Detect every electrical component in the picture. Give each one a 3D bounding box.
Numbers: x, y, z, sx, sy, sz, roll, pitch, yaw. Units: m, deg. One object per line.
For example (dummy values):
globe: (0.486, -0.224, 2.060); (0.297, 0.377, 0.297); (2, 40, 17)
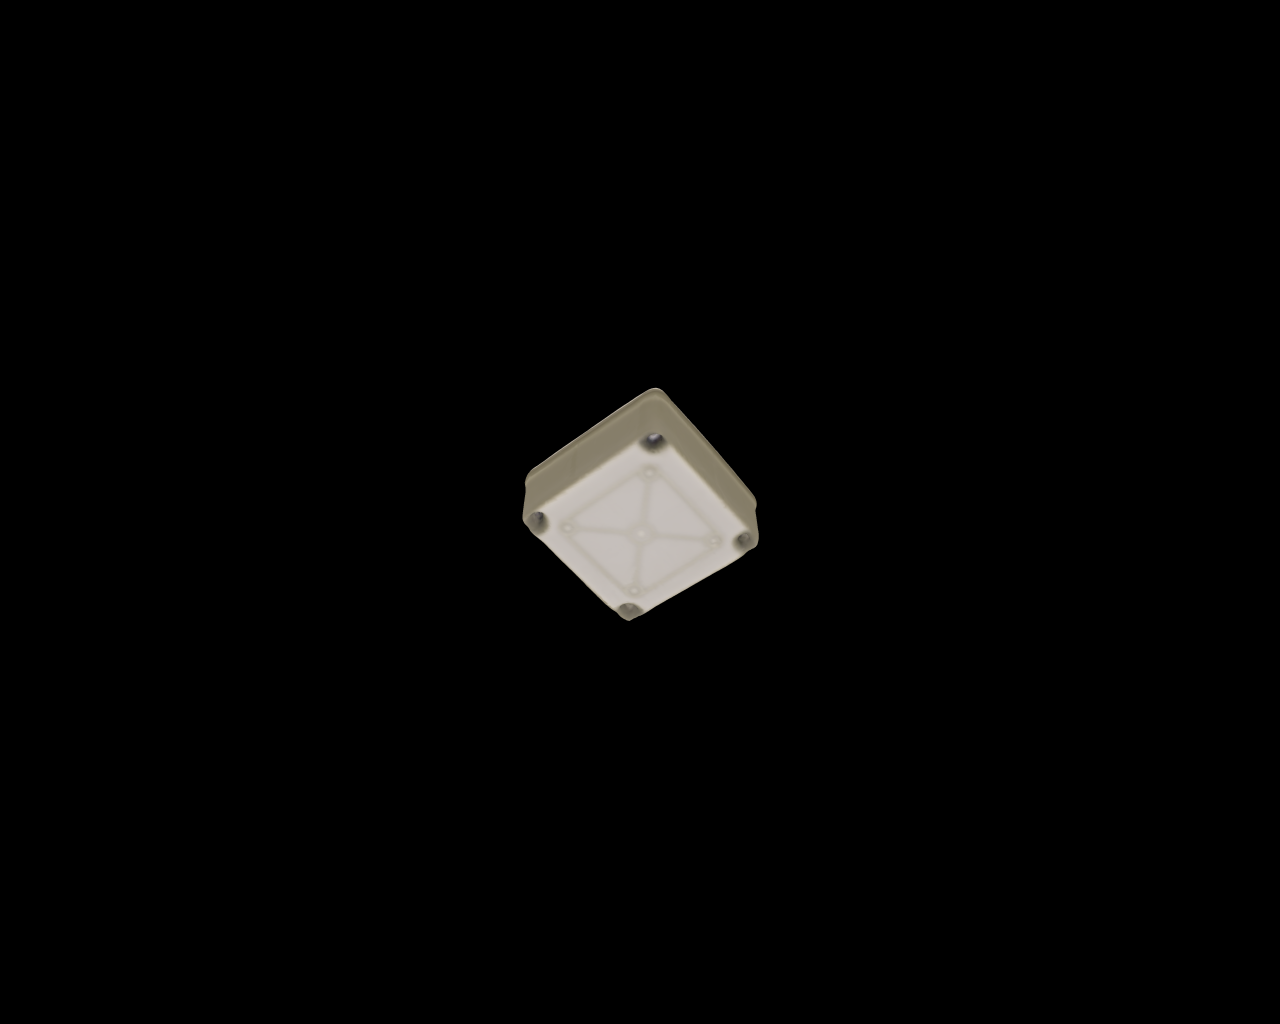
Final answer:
electrical component: (0.001, -0.003, 0.650); (0.108, 0.108, 0.056); (-33, 29, 21)
